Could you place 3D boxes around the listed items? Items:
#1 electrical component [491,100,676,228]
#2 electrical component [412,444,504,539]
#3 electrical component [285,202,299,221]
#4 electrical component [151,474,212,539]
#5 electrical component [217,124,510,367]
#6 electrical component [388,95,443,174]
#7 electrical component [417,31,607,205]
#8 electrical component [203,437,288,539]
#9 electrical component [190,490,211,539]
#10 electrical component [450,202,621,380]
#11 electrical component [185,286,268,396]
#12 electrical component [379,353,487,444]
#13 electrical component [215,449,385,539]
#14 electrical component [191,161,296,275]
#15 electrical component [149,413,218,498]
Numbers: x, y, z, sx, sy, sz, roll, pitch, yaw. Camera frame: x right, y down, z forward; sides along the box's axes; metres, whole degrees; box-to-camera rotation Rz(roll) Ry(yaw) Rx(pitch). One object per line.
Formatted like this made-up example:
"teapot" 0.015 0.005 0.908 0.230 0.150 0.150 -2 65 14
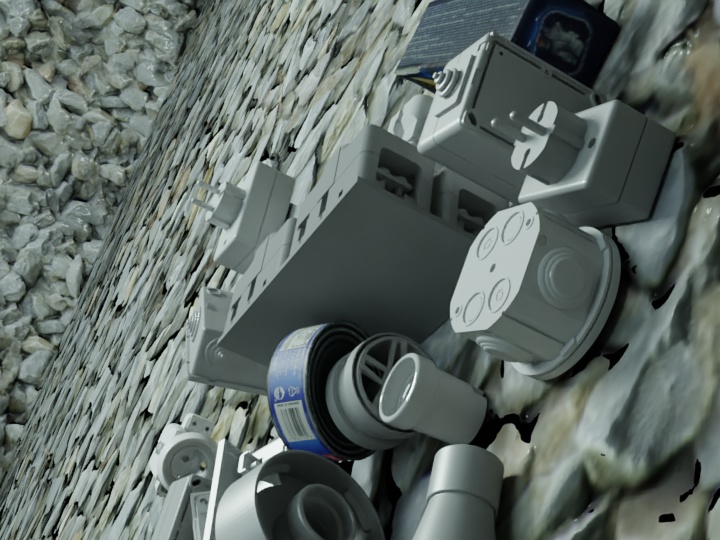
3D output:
"electrical component" 0.101 -0.058 0.533 0.066 0.077 0.047 -9 57 68
"electrical component" 0.048 0.116 0.510 0.044 0.044 0.065 -44 22 46
"electrical component" -0.045 -0.009 0.900 0.078 0.057 0.113 -64 18 1
"electrical component" -0.126 0.213 0.820 0.061 0.062 0.096 -33 36 58
"electrical component" 0.000 0.000 0.688 0.186 0.105 0.060 -46 25 43
"electrical component" 0.045 -0.079 0.747 0.078 0.058 0.057 -39 28 53
"electrical component" 0.077 -0.083 0.601 0.061 0.096 0.061 -24 43 63
"electrical component" -0.057 0.168 0.677 0.063 0.079 0.121 -33 31 25
"electrical component" -0.094 0.186 0.750 0.063 0.042 0.081 102 159 -55
"electrical component" 0.085 0.009 0.528 0.080 0.051 0.080 -53 21 31
"electrical component" -0.095 0.058 0.886 0.099 0.100 0.048 -110 36 -65
"electrical component" 0.040 0.071 0.579 0.040 0.046 0.040 -53 21 31
"electrical component" -0.035 0.153 0.603 0.064 0.099 0.099 -45 25 31
"electrical component" -0.104 -0.050 0.897 0.047 0.076 0.083 -41 30 49
"electrical component" -0.155 0.171 0.964 0.078 0.058 0.057 -66 16 -6
